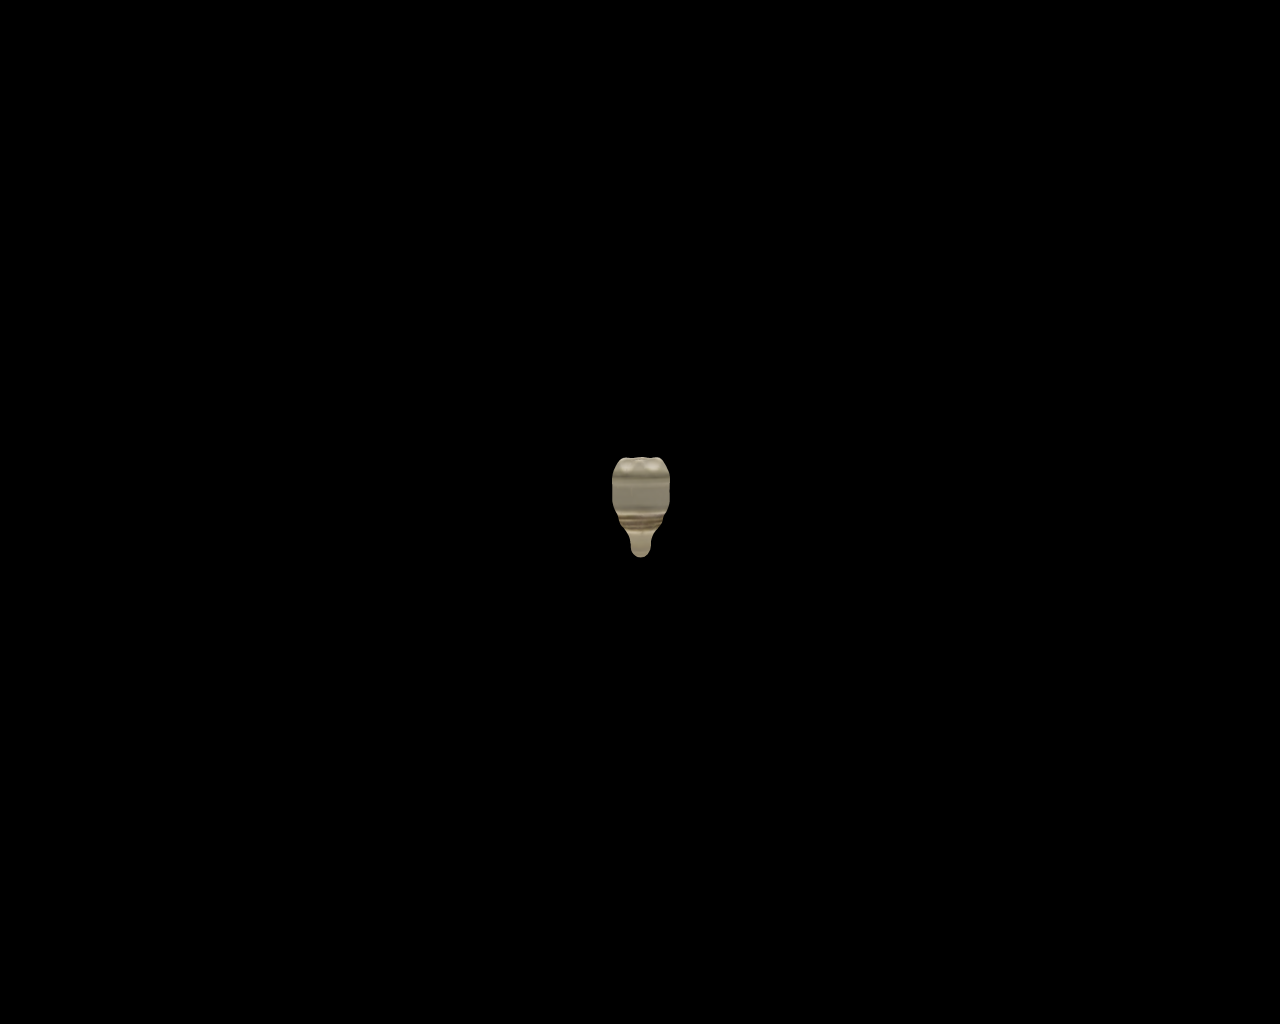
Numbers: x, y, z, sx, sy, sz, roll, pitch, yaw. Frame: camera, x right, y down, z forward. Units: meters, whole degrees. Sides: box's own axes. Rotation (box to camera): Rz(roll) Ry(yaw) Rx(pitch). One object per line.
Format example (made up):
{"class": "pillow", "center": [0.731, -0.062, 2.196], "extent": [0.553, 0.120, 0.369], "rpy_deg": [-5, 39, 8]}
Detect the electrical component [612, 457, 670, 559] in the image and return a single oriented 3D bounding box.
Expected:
{"class": "electrical component", "center": [0.001, -0.003, 0.650], "extent": [0.035, 0.061, 0.035], "rpy_deg": [0, 4, 0]}
